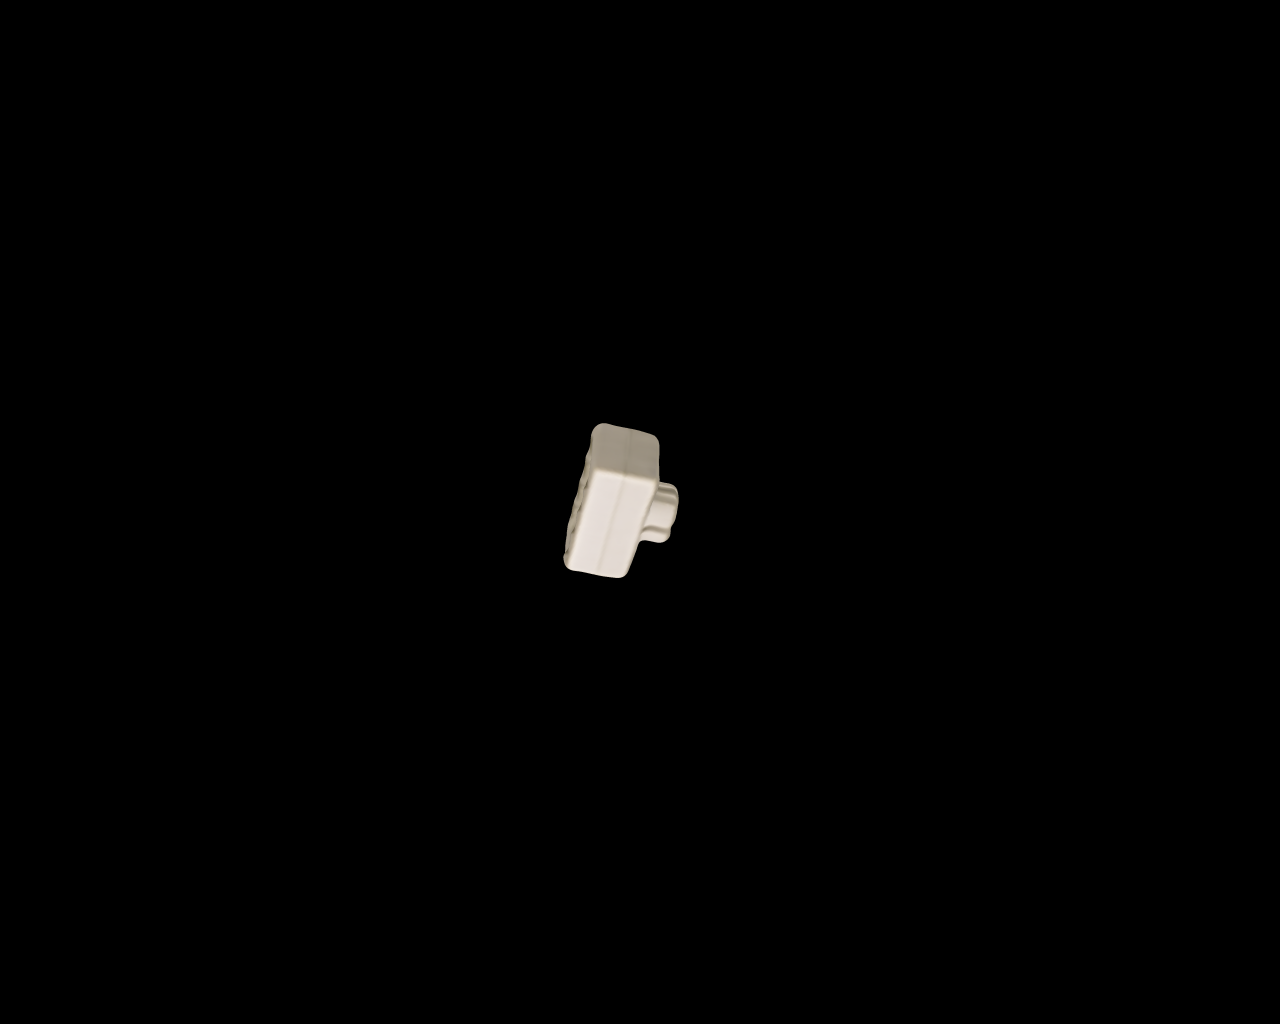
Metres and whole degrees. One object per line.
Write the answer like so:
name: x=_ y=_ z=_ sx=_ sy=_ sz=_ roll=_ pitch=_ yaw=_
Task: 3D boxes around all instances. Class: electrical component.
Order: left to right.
electrical component: x=0.001 y=-0.003 z=0.650 sx=0.076 sy=0.083 sz=0.047 roll=11 pitch=40 yaw=-9
